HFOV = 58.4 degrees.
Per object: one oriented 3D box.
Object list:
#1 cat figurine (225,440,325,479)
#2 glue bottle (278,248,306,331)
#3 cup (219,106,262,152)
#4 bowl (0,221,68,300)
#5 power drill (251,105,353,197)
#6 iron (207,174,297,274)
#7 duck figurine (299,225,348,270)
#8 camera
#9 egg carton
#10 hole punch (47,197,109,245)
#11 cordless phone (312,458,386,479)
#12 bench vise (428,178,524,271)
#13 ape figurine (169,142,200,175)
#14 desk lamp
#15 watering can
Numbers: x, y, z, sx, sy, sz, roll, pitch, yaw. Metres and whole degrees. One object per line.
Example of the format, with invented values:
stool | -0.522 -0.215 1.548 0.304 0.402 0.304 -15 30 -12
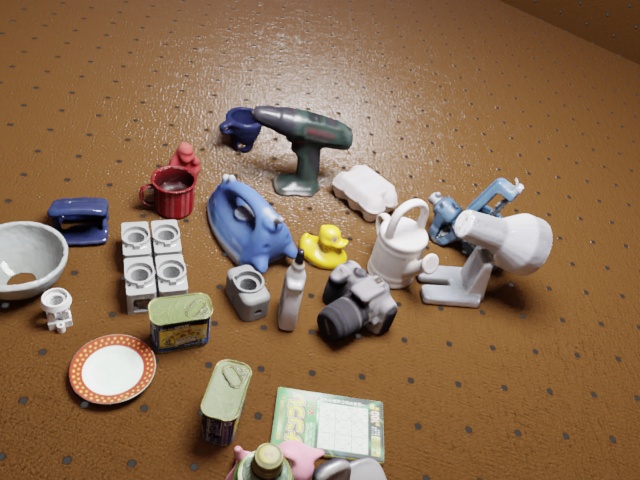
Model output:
cat figurine | -0.063 0.314 0.798 0.128 0.118 0.067 14 42 0
glue bottle | -0.046 0.080 1.012 0.037 0.173 0.078 7 42 -7
cup | -0.196 -0.260 1.396 0.118 0.095 0.091 -29 57 -37
bowl | -0.523 0.048 0.995 0.167 0.075 0.167 8 42 -7
power drill | -0.047 -0.201 1.287 0.230 0.208 0.075 0 44 -15
iron | -0.152 -0.056 1.154 0.119 0.141 0.257 -25 55 -35
duck figurine | 0.011 0.004 1.174 0.104 0.086 0.078 23 43 10
camera | 0.054 0.115 1.055 0.137 0.101 0.142 -26 55 -35
egg carton | 0.105 -0.111 1.335 0.107 0.069 0.150 -29 57 -37
hole punch | -0.465 -0.052 1.105 0.109 0.091 0.101 -3 45 -17
cordless phone | 0.037 0.333 0.754 0.148 0.185 0.094 -19 51 -31
bench vise | 0.329 -0.054 1.220 0.207 0.220 0.121 21 43 8
ape figurine | -0.303 -0.175 1.279 0.078 0.092 0.076 -18 51 -30
desk lamp | 0.320 0.033 1.129 0.203 0.213 0.118 4 43 -10
watering can | 0.169 0.003 1.136 0.172 0.194 0.101 35 46 22
